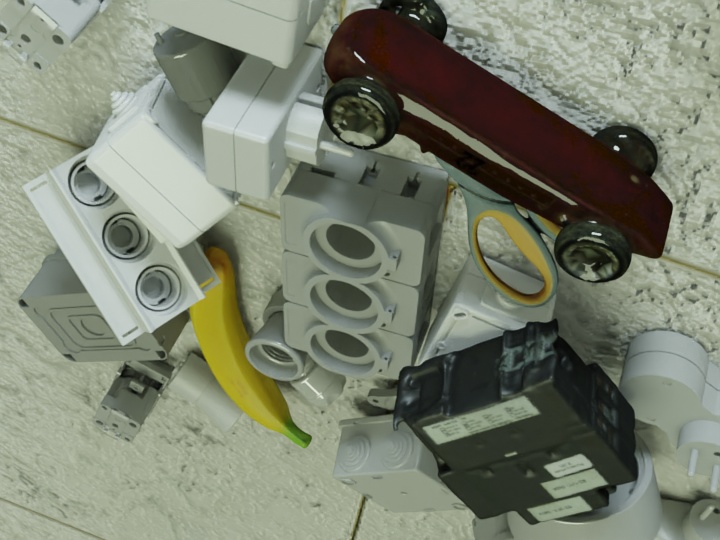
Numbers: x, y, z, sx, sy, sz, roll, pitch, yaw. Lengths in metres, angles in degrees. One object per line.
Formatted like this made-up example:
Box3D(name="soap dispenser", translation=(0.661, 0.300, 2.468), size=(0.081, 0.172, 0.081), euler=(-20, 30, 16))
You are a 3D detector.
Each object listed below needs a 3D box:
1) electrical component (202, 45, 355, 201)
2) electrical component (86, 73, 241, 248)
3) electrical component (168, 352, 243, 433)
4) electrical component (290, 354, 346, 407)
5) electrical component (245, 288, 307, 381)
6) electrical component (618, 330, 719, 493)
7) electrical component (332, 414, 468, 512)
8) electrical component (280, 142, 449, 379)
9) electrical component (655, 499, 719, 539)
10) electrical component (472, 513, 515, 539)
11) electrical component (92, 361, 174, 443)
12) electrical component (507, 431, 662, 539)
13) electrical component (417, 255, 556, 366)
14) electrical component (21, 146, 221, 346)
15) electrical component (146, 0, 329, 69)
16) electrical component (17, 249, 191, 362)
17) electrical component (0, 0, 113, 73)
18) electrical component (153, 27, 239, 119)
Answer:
Box3D(name="electrical component", translation=(-0.036, -0.081, 0.598), size=(0.076, 0.083, 0.047), euler=(17, 141, 10))
Box3D(name="electrical component", translation=(-0.123, -0.069, 0.662), size=(0.061, 0.061, 0.096), euler=(-34, 116, 23))
Box3D(name="electrical component", translation=(-0.125, 0.098, 0.885), size=(0.065, 0.044, 0.044), euler=(36, 141, -6))
Box3D(name="electrical component", translation=(-0.041, 0.075, 0.819), size=(0.035, 0.035, 0.061), euler=(-24, 118, 44))
Box3D(name="electrical component", translation=(-0.052, 0.045, 0.773), size=(0.045, 0.055, 0.045), euler=(14, 140, 12))
Box3D(name="electrical component", translation=(0.222, 0.105, 0.682), size=(0.138, 0.073, 0.052), euler=(35, 141, -12))
Box3D(name="electrical component", translation=(0.038, 0.152, 0.837), size=(0.100, 0.048, 0.100), euler=(-13, 143, 37))
Box3D(name="electrical component", translation=(0.000, 0.000, 0.689), size=(0.089, 0.061, 0.150), euler=(16, 141, 11))
Box3D(name="electrical component", translation=(0.253, 0.194, 0.790), size=(0.077, 0.044, 0.079), euler=(20, 141, 6))
Box3D(name="electrical component", translation=(0.148, 0.202, 0.812), size=(0.113, 0.057, 0.078), euler=(0, 142, -9))
Box3D(name="electrical component", translation=(-0.194, 0.108, 0.914), size=(0.042, 0.063, 0.081), euler=(28, 141, -5))
Box3D(name="electrical component", translation=(0.152, 0.146, 0.743), size=(0.108, 0.108, 0.060), euler=(5, 131, 24))
Box3D(name="electrical component", translation=(0.083, 0.035, 0.691), size=(0.062, 0.061, 0.096), euler=(23, 135, -1))
Box3D(name="electrical component", translation=(-0.161, -0.022, 0.723), size=(0.121, 0.079, 0.063), euler=(60, 160, -13))
Box3D(name="electrical component", translation=(-0.065, -0.157, 0.544), size=(0.096, 0.061, 0.061), euler=(21, 142, 6))
Box3D(name="electrical component", translation=(-0.191, 0.024, 0.822), size=(0.113, 0.057, 0.078), euler=(-4, 133, 32))
Box3D(name="electrical component", translation=(-0.172, -0.149, 0.609), size=(0.042, 0.063, 0.081), euler=(41, 139, -20))
Box3D(name="electrical component", translation=(-0.089, -0.110, 0.627), size=(0.040, 0.040, 0.078), euler=(0, 135, 28))
